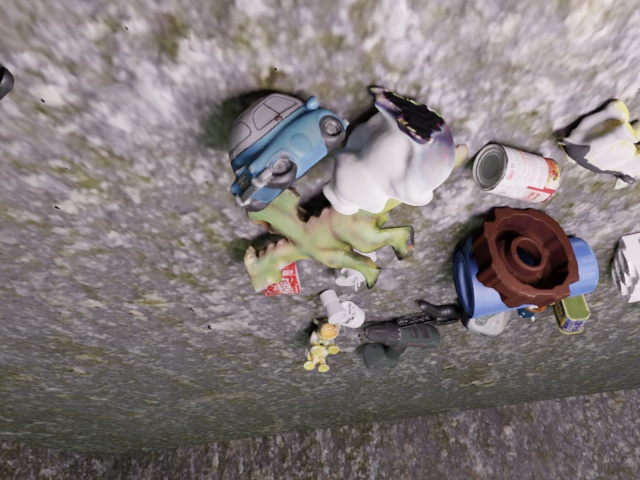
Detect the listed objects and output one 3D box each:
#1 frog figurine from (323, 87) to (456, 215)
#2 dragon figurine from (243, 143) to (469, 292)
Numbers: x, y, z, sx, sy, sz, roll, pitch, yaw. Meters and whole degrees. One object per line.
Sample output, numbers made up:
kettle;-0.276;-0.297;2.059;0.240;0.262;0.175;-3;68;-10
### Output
frog figurine;0.081;-0.087;0.621;0.124;0.139;0.156;-17;144;-44
dragon figurine;0.002;-0.038;0.756;0.242;0.125;0.402;17;135;-20
